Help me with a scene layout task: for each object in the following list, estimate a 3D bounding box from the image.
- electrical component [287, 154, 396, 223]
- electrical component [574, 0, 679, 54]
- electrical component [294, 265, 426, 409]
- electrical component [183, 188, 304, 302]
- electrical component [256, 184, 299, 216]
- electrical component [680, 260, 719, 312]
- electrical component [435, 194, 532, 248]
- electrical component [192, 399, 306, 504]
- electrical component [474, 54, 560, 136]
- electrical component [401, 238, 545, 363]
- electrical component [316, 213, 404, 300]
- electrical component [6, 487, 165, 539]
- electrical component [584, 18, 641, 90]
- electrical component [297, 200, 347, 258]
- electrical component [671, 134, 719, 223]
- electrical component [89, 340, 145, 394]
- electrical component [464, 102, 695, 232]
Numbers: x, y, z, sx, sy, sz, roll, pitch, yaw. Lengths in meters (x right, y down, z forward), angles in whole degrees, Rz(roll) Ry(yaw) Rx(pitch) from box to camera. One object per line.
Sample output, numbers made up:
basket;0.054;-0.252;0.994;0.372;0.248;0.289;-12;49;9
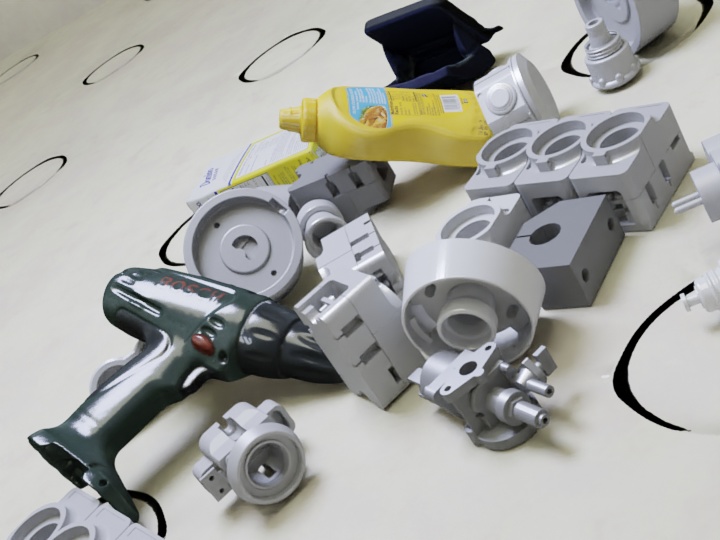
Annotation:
electrical component;-0.015;-0.081;1.050;0.089;0.055;0.050;-20;30;24
electrical component;0.255;-0.263;1.014;0.060;0.108;0.108;-30;26;-9
electrical component;0.004;0.046;0.778;0.056;0.089;0.050;-42;28;-17
electrical component;-0.102;-0.015;0.985;0.108;0.108;0.060;-35;-13;-5
electrical component;-0.082;-0.066;1.111;0.081;0.043;0.043;1;42;48
electrical component;0.234;0.006;0.653;0.078;0.040;0.040;-24;28;17
electrical component;0.094;-0.014;0.819;0.050;0.055;0.089;-6;37;42
electrical component;-0.074;0.131;0.756;0.078;0.058;0.057;-42;25;-17
electrical component;0.143;-0.150;0.970;0.051;0.080;0.080;-27;27;23
electrical component;0.077;0.020;0.739;0.099;0.099;0.064;-17;37;28
electrical component;0.000;0.000;0.903;0.056;0.050;0.089;-30;26;5
electrical component;-0.185;0.212;0.734;0.089;0.061;0.150;-46;30;-25
electrical component;0.225;-0.199;0.982;0.048;0.062;0.048;-25;27;14
electrical component;-0.035;-0.038;1.011;0.045;0.045;0.055;-32;26;1
electrical component;0.240;-0.054;0.704;0.074;0.052;0.138;-24;10;16
electrical component;-0.175;0.078;0.962;0.138;0.052;0.074;-35;1;-7
electrical component;0.168;-0.079;0.842;0.150;0.061;0.089;-2;40;45
